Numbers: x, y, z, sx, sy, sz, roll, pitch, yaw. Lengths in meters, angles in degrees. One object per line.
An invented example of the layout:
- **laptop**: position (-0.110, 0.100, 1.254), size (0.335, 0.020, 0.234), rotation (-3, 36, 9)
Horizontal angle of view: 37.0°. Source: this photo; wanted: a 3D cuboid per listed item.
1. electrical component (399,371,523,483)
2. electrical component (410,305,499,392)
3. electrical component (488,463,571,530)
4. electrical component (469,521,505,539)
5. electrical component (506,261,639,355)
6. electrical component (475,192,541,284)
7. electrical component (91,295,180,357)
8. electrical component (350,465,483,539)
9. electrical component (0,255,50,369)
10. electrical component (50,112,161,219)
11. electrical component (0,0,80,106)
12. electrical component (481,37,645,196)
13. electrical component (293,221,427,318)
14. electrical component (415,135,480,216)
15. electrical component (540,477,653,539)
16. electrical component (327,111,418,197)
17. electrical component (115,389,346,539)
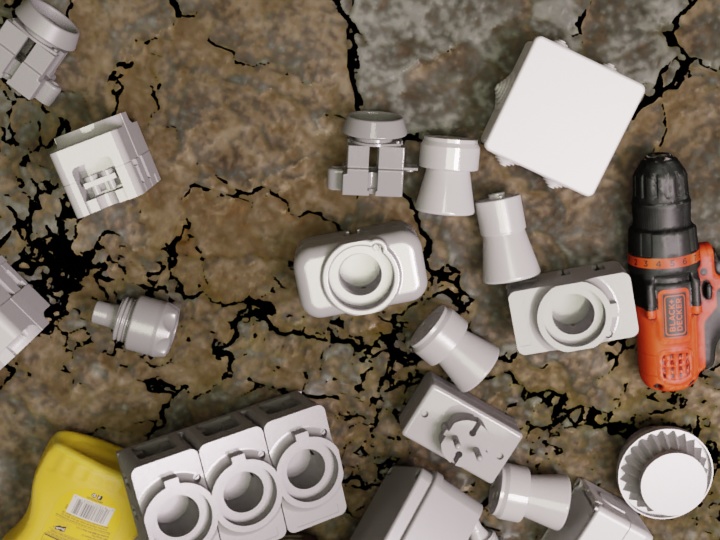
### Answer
- **electrical component**: position (0.079, 0.126, 0.823), size (0.083, 0.075, 0.047), rotation (30, 99, -8)
- **electrical component**: position (0.072, 0.060, 0.825), size (0.055, 0.045, 0.045), rotation (40, 98, -8)
- **electrical component**: position (0.134, 0.179, 0.852), size (0.055, 0.045, 0.045), rotation (12, 101, -4)
- **electrical component**: position (0.102, 0.225, 0.866), size (0.035, 0.035, 0.061), rotation (-27, 99, 4)
- **electrical component**: position (0.159, 0.029, 0.810), size (0.089, 0.055, 0.050), rotation (-10, 100, 7)
- **electrical component**: position (0.109, -0.026, 0.811), size (0.044, 0.044, 0.065), rotation (-11, 97, 0)
- **electrical component**: position (-0.170, 0.039, 0.813), size (0.062, 0.043, 0.043), rotation (16, 101, -4)
- **electrical component**: position (0.033, 0.210, 0.821), size (0.057, 0.078, 0.113), rotation (35, 72, -11)
- **electrical component**: position (-0.306, 0.069, 0.791), size (0.150, 0.089, 0.061), rotation (-42, 100, 6)
- **electrical component**: position (-0.181, -0.077, 0.765), size (0.050, 0.089, 0.055), rotation (-20, 102, 2)
- **electrical component**: position (-0.234, -0.160, 0.769), size (0.066, 0.048, 0.055), rotation (38, 105, -9)
- **electrical component**: position (0.145, -0.113, 0.789), size (0.100, 0.048, 0.099), rotation (24, 100, -7)
- **electrical component**: position (0.000, 0.000, 0.803), size (0.095, 0.059, 0.053), rotation (-11, 102, 0)
- **electrical component**: position (0.065, -0.070, 0.798), size (0.045, 0.045, 0.055), rotation (4, 101, -3)
- **electrical component**: position (0.182, 0.227, 0.855), size (0.061, 0.061, 0.096), rotation (29, 99, -7)
- **electrical component**: position (0.010, -0.086, 0.793), size (0.066, 0.048, 0.055), rotation (2, 109, -3)
- **electrical component**: position (-0.094, 0.159, 0.805), size (0.150, 0.062, 0.089), rotation (-17, 103, -21)
